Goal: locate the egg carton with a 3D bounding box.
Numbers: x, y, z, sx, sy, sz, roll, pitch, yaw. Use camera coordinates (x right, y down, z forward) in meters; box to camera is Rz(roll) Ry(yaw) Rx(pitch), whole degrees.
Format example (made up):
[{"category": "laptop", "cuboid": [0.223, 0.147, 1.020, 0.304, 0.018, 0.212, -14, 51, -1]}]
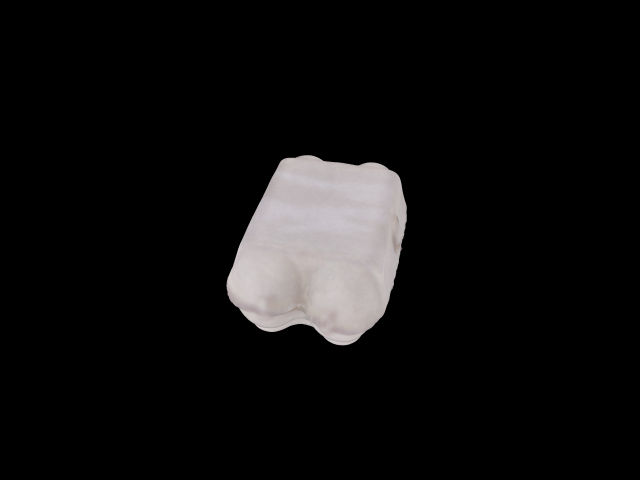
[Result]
[{"category": "egg carton", "cuboid": [0.004, 0.001, 0.400, 0.107, 0.069, 0.150, 8, 44, 9]}]
